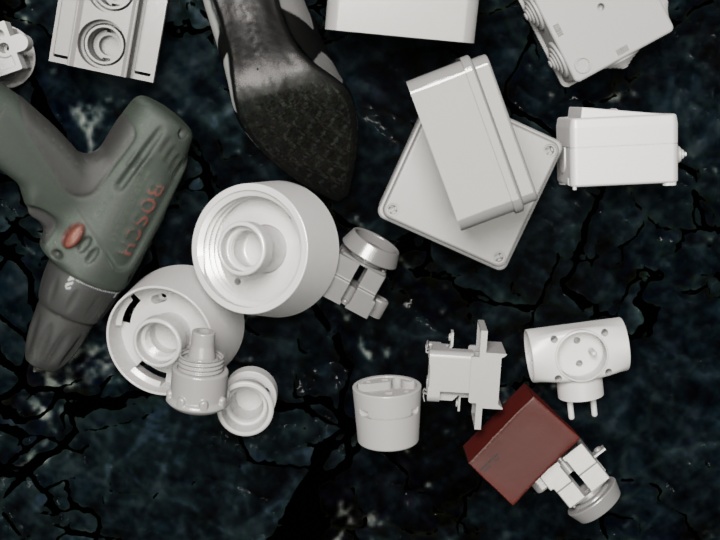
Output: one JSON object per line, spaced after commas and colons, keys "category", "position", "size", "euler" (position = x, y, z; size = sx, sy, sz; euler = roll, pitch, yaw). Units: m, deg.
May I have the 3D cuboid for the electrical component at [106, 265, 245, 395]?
{"category": "electrical component", "position": [-0.149, 0.049, 0.861], "size": [0.099, 0.064, 0.099], "euler": [3, 105, 12]}

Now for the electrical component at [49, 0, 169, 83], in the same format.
{"category": "electrical component", "position": [-0.181, -0.209, 0.807], "size": [0.079, 0.063, 0.121], "euler": [12, 99, -2]}

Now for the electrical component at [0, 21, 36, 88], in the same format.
{"category": "electrical component", "position": [-0.276, -0.163, 0.818], "size": [0.066, 0.055, 0.048], "euler": [-19, 99, 2]}

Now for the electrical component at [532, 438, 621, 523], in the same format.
{"category": "electrical component", "position": [0.180, 0.173, 0.881], "size": [0.066, 0.048, 0.055], "euler": [-39, 90, 6]}

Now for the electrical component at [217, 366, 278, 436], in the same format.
{"category": "electrical component", "position": [-0.089, 0.104, 0.862], "size": [0.045, 0.055, 0.045], "euler": [0, 99, 0]}

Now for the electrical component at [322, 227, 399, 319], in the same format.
{"category": "electrical component", "position": [0.000, 0.000, 0.852], "size": [0.066, 0.048, 0.055], "euler": [28, 105, -4]}

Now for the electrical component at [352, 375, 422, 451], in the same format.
{"category": "electrical component", "position": [0.022, 0.115, 0.866], "size": [0.055, 0.055, 0.047], "euler": [-2, 103, 0]}

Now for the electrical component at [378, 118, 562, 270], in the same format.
{"category": "electrical component", "position": [0.083, -0.072, 0.834], "size": [0.109, 0.056, 0.108], "euler": [24, 98, -4]}

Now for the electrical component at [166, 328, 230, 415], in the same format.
{"category": "electrical component", "position": [-0.120, 0.075, 0.808], "size": [0.048, 0.048, 0.062], "euler": [7, 105, -1]}

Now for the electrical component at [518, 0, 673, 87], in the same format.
{"category": "electrical component", "position": [0.178, -0.198, 0.818], "size": [0.100, 0.048, 0.099], "euler": [-28, 98, 4]}

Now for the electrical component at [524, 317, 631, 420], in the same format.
{"category": "electrical component", "position": [0.176, 0.082, 0.866], "size": [0.077, 0.044, 0.079], "euler": [-8, 99, 1]}

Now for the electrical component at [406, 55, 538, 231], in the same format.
{"category": "electrical component", "position": [0.078, -0.092, 0.761], "size": [0.057, 0.078, 0.113], "euler": [-20, 99, 6]}

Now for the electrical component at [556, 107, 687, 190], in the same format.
{"category": "electrical component", "position": [0.203, -0.096, 0.828], "size": [0.096, 0.061, 0.061], "euler": [-3, 99, 0]}

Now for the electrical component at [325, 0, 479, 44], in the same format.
{"category": "electrical component", "position": [0.031, -0.203, 0.802], "size": [0.113, 0.078, 0.057], "euler": [5, 102, -1]}

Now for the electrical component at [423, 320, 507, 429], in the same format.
{"category": "electrical component", "position": [0.083, 0.083, 0.867], "size": [0.064, 0.042, 0.081], "euler": [3, 99, 3]}

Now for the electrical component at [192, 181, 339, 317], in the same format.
{"category": "electrical component", "position": [-0.077, -0.016, 0.821], "size": [0.108, 0.060, 0.108], "euler": [0, 91, 22]}
